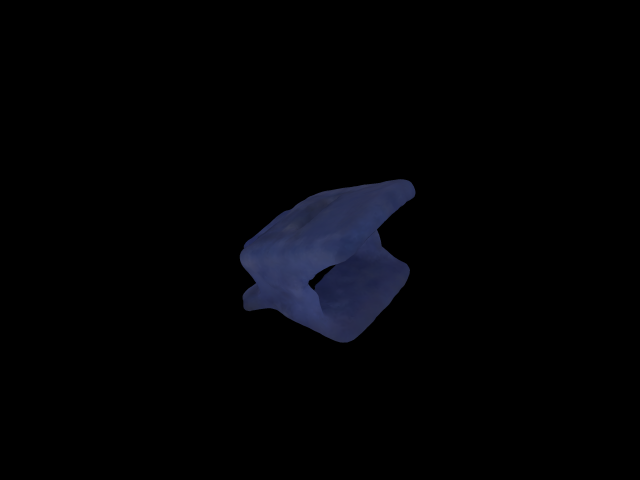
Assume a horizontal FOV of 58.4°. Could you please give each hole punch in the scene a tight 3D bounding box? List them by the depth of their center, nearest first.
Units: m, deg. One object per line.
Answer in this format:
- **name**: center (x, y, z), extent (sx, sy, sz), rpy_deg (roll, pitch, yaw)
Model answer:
- **hole punch**: center (0.004, 0.001, 0.400), extent (0.100, 0.091, 0.109), rpy_deg (21, 41, 27)
